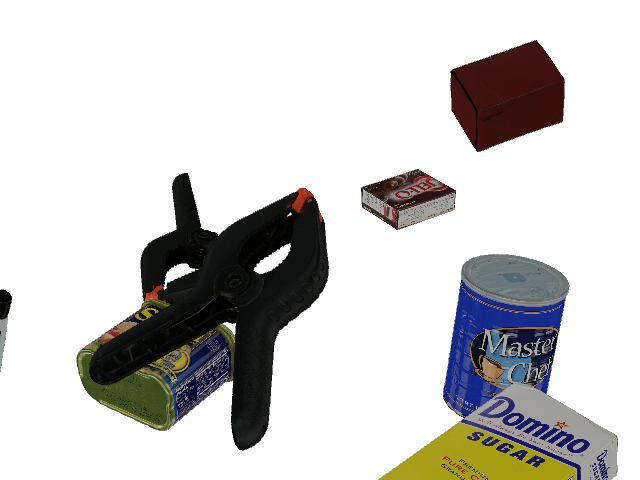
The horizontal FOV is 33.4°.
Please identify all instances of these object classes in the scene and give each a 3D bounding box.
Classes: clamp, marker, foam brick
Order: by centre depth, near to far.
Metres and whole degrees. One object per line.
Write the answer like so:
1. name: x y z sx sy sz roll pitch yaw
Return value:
1. clamp: -0.041 0.042 0.624 0.120 0.171 0.039 30 -24 28
2. foam brick: 0.151 -0.117 0.865 0.078 0.051 0.053 -19 -36 -6
3. marker: -0.318 0.097 1.044 0.020 0.121 0.020 14 33 -9
4. clamp: -0.123 0.003 1.065 0.165 0.036 0.209 22 40 22

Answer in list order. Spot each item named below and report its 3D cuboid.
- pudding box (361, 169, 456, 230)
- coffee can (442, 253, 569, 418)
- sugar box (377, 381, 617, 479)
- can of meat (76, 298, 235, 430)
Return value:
1. pudding box: 0.130 -0.062 1.580 0.113 0.039 0.090 -21 35 -28
2. coffee can: 0.180 0.097 1.046 0.103 0.140 0.103 5 23 -2
3. sugar box: 0.110 0.169 0.724 0.176 0.048 0.093 -31 38 -28
4. can of meat: -0.130 0.098 0.850 0.102 0.057 0.083 17 34 29
